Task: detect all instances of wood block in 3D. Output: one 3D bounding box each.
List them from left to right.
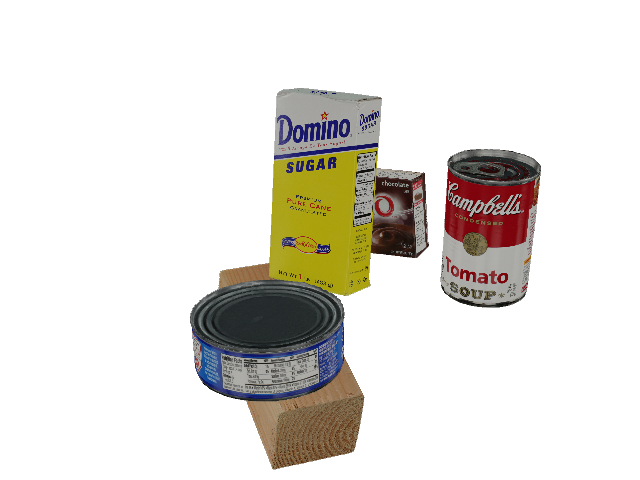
[{"bbox_3d":[-0.036,0.124,1.113,0.090,0.090,0.206,-9,42,-18],"label":"wood block"}]

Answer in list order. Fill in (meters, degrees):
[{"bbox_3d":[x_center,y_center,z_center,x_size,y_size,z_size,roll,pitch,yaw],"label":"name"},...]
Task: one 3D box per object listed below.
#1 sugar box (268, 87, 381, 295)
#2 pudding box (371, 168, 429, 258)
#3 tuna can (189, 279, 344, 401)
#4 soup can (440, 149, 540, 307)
[{"bbox_3d":[0.002,-0.046,0.966,0.093,0.176,0.048,11,18,34],"label":"sugar box"},{"bbox_3d":[0.062,-0.033,1.178,0.114,0.090,0.039,6,23,29],"label":"pudding box"},{"bbox_3d":[-0.029,0.055,0.596,0.086,0.034,0.086,-2,23,0],"label":"tuna can"},{"bbox_3d":[0.125,-0.010,0.797,0.068,0.102,0.068,1,25,-1],"label":"soup can"}]
